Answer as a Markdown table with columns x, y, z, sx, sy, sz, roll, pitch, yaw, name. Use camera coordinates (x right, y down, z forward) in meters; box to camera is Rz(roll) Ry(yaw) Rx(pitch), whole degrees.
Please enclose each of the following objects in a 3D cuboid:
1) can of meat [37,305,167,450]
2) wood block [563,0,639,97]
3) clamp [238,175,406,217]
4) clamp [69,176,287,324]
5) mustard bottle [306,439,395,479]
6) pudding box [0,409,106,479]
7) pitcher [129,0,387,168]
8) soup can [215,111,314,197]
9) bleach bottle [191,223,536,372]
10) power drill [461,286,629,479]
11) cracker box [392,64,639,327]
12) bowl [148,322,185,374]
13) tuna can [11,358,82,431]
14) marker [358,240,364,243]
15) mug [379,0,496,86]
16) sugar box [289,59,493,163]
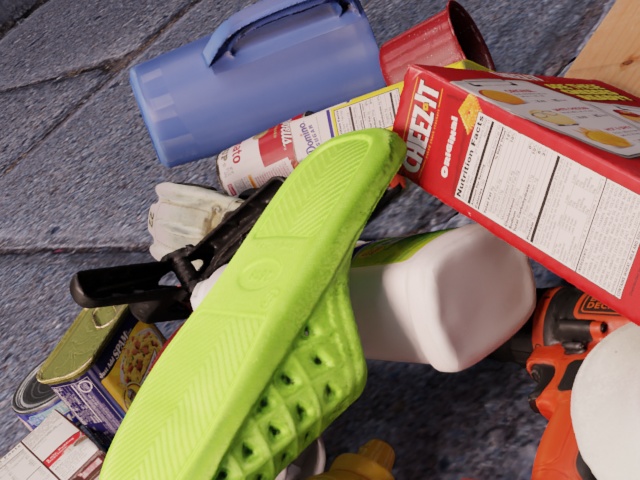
| x | y | z | sx | sy | sz | roll | pitch | yaw | name |
| --- | --- | --- | --- | --- | --- | --- | --- | --- | --- |
| -0.161 | 0.102 | 0.843 | 0.058 | 0.084 | 0.102 | -15 | 31 | 33 | can of meat |
| 0.249 | -0.120 | 0.767 | 0.091 | 0.090 | 0.205 | -2 | 40 | 45 | wood block |
| -0.008 | -0.021 | 0.941 | 0.172 | 0.039 | 0.120 | -18 | 45 | 27 | clamp |
| -0.107 | 0.028 | 0.784 | 0.164 | 0.036 | 0.210 | -24 | -12 | -20 | clamp |
| -0.007 | 0.183 | 0.564 | 0.096 | 0.058 | 0.191 | -16 | 30 | 45 | mustard bottle |
| -0.206 | 0.184 | 0.807 | 0.090 | 0.039 | 0.114 | -44 | 26 | -19 | pudding box |
| -0.063 | -0.166 | 1.065 | 0.242 | 0.149 | 0.145 | -20 | 19 | -6 | pitcher |
| -0.041 | -0.074 | 1.035 | 0.102 | 0.068 | 0.068 | -23 | 28 | 21 | soup can |
| 0.003 | 0.036 | 0.662 | 0.251 | 0.068 | 0.102 | -6 | 14 | 45 | bleach bottle |
| 0.116 | 0.095 | 0.580 | 0.185 | 0.057 | 0.187 | -2 | 39 | 45 | power drill |
| 0.163 | -0.027 | 0.573 | 0.163 | 0.072 | 0.214 | -2 | 26 | -36 | cracker box |
| -0.044 | 0.091 | 0.767 | 0.162 | 0.055 | 0.162 | -26 | 27 | 14 | bowl |
| -0.223 | 0.130 | 0.923 | 0.086 | 0.033 | 0.086 | -26 | 27 | 14 | tuna can |
| -0.006 | 0.001 | 0.885 | 0.121 | 0.020 | 0.020 | 13 | 50 | 35 | marker |
| 0.114 | -0.166 | 1.013 | 0.082 | 0.093 | 0.117 | -25 | -4 | 26 | mug |
| 0.071 | -0.106 | 0.943 | 0.176 | 0.048 | 0.093 | -19 | -12 | 30 | sugar box |
